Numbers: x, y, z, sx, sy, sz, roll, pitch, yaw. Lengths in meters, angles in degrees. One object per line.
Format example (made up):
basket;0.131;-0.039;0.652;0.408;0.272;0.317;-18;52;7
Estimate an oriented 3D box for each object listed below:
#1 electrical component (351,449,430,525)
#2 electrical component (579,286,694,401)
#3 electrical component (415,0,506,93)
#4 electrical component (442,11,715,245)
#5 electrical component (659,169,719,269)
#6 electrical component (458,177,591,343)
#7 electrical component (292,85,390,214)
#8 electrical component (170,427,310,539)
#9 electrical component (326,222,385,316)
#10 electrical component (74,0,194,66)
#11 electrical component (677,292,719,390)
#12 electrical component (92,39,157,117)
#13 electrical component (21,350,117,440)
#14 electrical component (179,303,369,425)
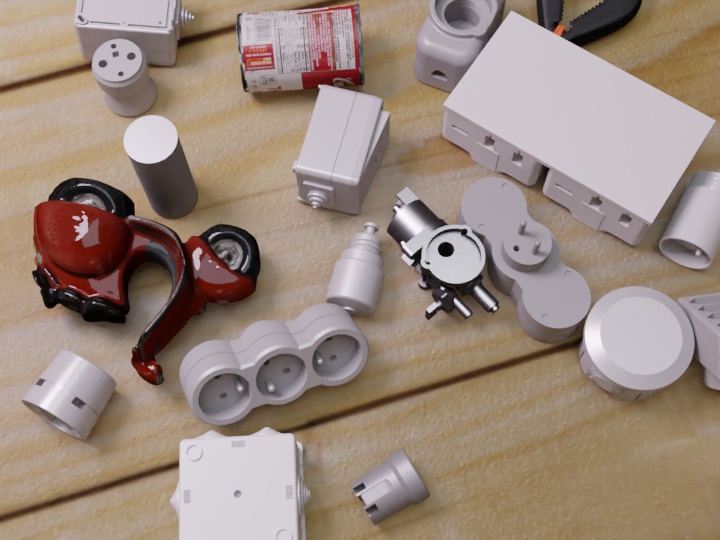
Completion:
electrical component;0.022;0.158;0.781;0.046;0.040;0.040;-31;71;-4
electrical component;0.206;0.057;0.812;0.080;0.051;0.080;0;69;1
electrical component;0.086;-0.206;0.912;0.054;0.059;0.095;22;70;9
electrical component;0.173;-0.113;0.874;0.186;0.060;0.105;32;72;12
electrical component;0.274;-0.046;0.855;0.043;0.043;0.081;27;71;11
electrical component;0.127;-0.015;0.828;0.052;0.073;0.138;-29;71;-10
electrical component;-0.014;-0.090;0.866;0.061;0.061;0.096;14;69;6
electrical component;-0.085;0.165;0.774;0.100;0.048;0.099;-3;69;-1
electrical component;0.000;0.000;0.842;0.040;0.040;0.078;13;69;6
electrical component;-0.190;-0.214;0.921;0.096;0.061;0.061;3;67;-5
electrical component;0.275;0.065;0.801;0.047;0.083;0.075;-8;107;-2
electrical component;-0.197;-0.161;0.900;0.045;0.055;0.045;0;69;1
electrical component;-0.215;0.092;0.802;0.055;0.055;0.047;26;68;10
electrical component;-0.069;0.062;0.813;0.138;0.052;0.073;-18;30;-12
